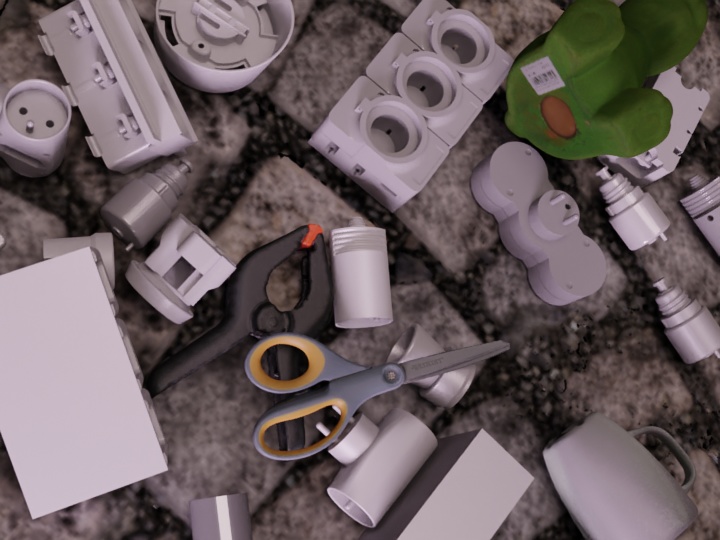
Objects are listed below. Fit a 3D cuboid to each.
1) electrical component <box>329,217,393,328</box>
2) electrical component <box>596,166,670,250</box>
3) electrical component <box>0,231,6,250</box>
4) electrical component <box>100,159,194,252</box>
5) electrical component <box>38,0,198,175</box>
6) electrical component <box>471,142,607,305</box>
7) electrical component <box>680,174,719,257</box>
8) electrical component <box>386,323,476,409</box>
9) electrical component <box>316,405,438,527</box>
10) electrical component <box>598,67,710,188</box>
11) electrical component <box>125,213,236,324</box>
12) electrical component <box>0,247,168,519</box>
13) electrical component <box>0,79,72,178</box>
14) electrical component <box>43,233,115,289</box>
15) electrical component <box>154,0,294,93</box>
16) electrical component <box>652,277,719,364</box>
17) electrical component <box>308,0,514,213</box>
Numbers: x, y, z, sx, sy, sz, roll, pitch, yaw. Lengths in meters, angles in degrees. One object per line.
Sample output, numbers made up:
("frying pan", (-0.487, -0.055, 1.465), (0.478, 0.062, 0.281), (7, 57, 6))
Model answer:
("electrical component", (0.000, 0.000, 0.808), (0.043, 0.043, 0.081), (0, 76, -19))
("electrical component", (0.226, -0.053, 0.903), (0.040, 0.040, 0.078), (-37, 90, -24))
("electrical component", (-0.296, -0.019, 0.706), (0.100, 0.048, 0.099), (-42, 92, -24))
("electrical component", (-0.150, -0.050, 0.770), (0.040, 0.040, 0.078), (44, 67, -4))
("electrical component", (-0.174, -0.135, 0.767), (0.063, 0.079, 0.121), (-26, 86, 6))
("electrical component", (0.149, -0.041, 0.854), (0.052, 0.074, 0.138), (-32, 88, -23))
("electrical component", (0.312, -0.048, 0.930), (0.043, 0.043, 0.081), (-35, 90, -24))
("electrical component", (0.053, 0.073, 0.807), (0.055, 0.045, 0.045), (33, 68, -10))
("electrical component", (0.004, 0.130, 0.776), (0.079, 0.044, 0.077), (43, 67, -4))
("electrical component", (0.248, -0.121, 0.919), (0.050, 0.056, 0.089), (35, 68, -8))
("electrical component", (-0.126, 0.000, 0.751), (0.058, 0.078, 0.057), (43, 89, -10))
("electrical component", (-0.190, 0.069, 0.695), (0.089, 0.062, 0.150), (-19, 95, -9))
("electrical component", (-0.238, -0.103, 0.733), (0.079, 0.077, 0.043), (26, 70, -11))
("electrical component", (-0.194, -0.005, 0.744), (0.046, 0.040, 0.040), (-3, 77, -15))
("electrical component", (-0.105, -0.183, 0.807), (0.099, 0.064, 0.099), (5, 75, -18))
("electrical component", (0.270, 0.041, 0.894), (0.040, 0.040, 0.078), (-33, 89, -23))
("electrical component", (0.043, -0.134, 0.848), (0.089, 0.062, 0.150), (39, 67, -6))
